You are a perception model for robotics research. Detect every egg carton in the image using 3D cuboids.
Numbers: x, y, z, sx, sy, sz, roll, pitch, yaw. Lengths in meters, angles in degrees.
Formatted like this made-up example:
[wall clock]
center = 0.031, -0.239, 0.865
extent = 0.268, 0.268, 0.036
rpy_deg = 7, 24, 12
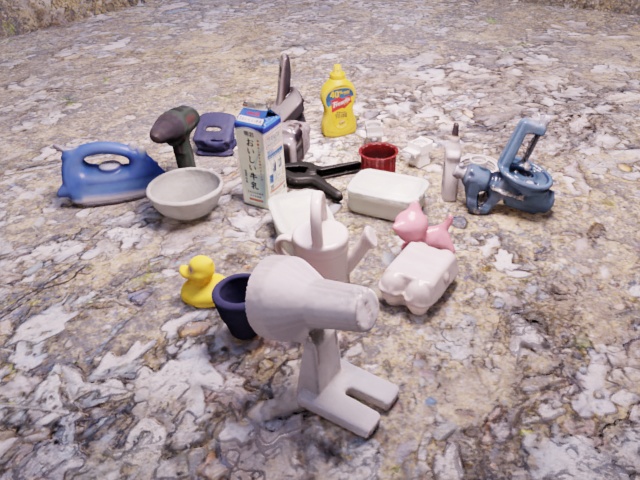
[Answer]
[egg carton]
center = 0.176, 0.065, 1.011
extent = 0.107, 0.069, 0.151
rpy_deg = 19, 40, 28

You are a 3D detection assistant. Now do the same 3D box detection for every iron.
[iron]
center = -0.480, -0.172, 1.331
extent = 0.258, 0.141, 0.118
rpy_deg = -8, 35, -8

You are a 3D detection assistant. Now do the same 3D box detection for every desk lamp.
[desk lamp]
center = 0.006, 0.134, 0.798
extent = 0.202, 0.214, 0.118
rpy_deg = 18, 40, 28

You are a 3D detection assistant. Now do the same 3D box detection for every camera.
[camera]
center = -0.106, -0.257, 1.462
extent = 0.136, 0.101, 0.143
rpy_deg = 8, 36, 15

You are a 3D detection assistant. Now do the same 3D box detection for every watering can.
[watering can]
center = 0.009, 0.002, 1.003
extent = 0.173, 0.194, 0.100
rpy_deg = -10, 36, -10

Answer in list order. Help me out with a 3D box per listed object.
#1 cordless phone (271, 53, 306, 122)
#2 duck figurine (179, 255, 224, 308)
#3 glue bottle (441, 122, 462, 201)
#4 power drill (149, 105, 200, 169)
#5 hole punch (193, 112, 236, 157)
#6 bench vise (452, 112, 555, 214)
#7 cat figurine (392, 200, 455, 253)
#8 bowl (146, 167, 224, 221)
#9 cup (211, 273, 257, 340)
[cordless phone]
center = -0.096, -0.424, 1.627
extent = 0.094, 0.185, 0.147
rpy_deg = -12, 36, -12
[duck figurine]
center = -0.201, 0.067, 1.020
extent = 0.104, 0.086, 0.077
rpy_deg = 1, 35, 6
[glue bottle]
center = 0.291, -0.175, 1.255
extent = 0.037, 0.173, 0.078
rpy_deg = 2, 35, 8
[power drill]
center = -0.319, -0.201, 1.304
extent = 0.075, 0.209, 0.229
rpy_deg = 0, 35, 4
[hole punch]
center = -0.275, -0.281, 1.516
extent = 0.108, 0.091, 0.101
rpy_deg = 3, 35, 9
[bench vise]
center = 0.386, -0.150, 1.172
extent = 0.207, 0.220, 0.121
rpy_deg = -6, 35, -4
[cat figurine]
center = 0.194, -0.020, 1.089
extent = 0.128, 0.118, 0.067
rpy_deg = -7, 35, -5
[bowl]
center = -0.292, -0.091, 1.262
extent = 0.167, 0.075, 0.167
rpy_deg = -2, 35, 2
[cup]
center = -0.112, 0.116, 0.936
extent = 0.117, 0.095, 0.091
rpy_deg = 2, 35, 8
